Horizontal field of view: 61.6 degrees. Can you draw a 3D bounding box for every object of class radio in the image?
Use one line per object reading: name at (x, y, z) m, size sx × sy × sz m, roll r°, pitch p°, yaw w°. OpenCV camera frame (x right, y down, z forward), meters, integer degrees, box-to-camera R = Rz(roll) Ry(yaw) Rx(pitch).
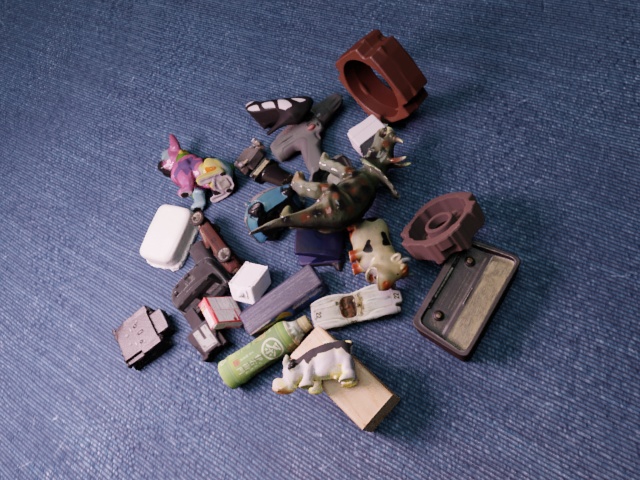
radio at (0.294, 0.115, 1.086) m, size 0.131 × 0.073 × 0.229 m, roll 28°, pitch 77°, yaw 26°

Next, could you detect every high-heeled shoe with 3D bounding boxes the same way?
high-heeled shoe at (-0.108, -0.349, 1.392) m, size 0.145 × 0.086 × 0.249 m, roll -40°, pitch 39°, yaw 5°

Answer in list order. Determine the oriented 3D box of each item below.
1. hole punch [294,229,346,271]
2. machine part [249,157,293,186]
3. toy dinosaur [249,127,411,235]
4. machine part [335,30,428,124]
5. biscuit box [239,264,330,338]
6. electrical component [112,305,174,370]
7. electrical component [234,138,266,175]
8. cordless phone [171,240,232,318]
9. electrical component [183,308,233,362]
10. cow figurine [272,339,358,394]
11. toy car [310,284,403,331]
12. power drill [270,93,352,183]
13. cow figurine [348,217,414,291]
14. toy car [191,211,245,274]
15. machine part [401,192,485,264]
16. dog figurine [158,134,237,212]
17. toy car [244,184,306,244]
hole punch at (-0.003, -0.004, 1.234) m, size 0.116 × 0.092 × 0.142 m, roll -5°, pitch 62°, yaw 12°
machine part at (-0.118, -0.165, 1.368) m, size 0.139 × 0.039 × 0.084 m, roll 26°, pitch 68°, yaw 37°
toy dinosaur at (0.045, -0.089, 1.174) m, size 0.192 × 0.131 × 0.405 m, roll 23°, pitch 54°, yaw 29°
machine part at (0.146, -0.380, 1.267) m, size 0.201 × 0.201 × 0.087 m, roll 45°, pitch 78°, yaw -16°
biscuit box at (-0.079, 0.140, 1.210) m, size 0.203 × 0.059 × 0.063 m, roll -36°, pitch 60°, yaw 1°
electrical component at (-0.418, 0.227, 1.288) m, size 0.134 × 0.058 × 0.115 m, roll -38°, pitch 63°, yaw 0°
electrical component at (-0.184, -0.220, 1.399) m, size 0.102 × 0.045 × 0.078 m, roll -52°, pitch 41°, yaw -9°
cordless phone at (-0.307, 0.089, 1.309) m, size 0.146 × 0.088 × 0.184 m, roll -45°, pitch 46°, yaw 6°
electrical component at (-0.266, 0.214, 1.236) m, size 0.075 × 0.047 × 0.119 m, roll -42°, pitch 71°, yaw -3°
cow figurine at (-0.014, 0.243, 1.033) m, size 0.167 × 0.068 × 0.098 m, roll -12°, pitch 59°, yaw 10°
toy car at (0.078, 0.144, 1.157) m, size 0.202 × 0.056 × 0.073 m, roll -16°, pitch 63°, yaw 12°
power drill at (-0.001, -0.246, 1.344) m, size 0.232 × 0.086 × 0.207 m, roll -33°, pitch 64°, yaw 4°
cow figurine at (0.127, 0.030, 1.159) m, size 0.127 × 0.085 × 0.195 m, roll -13°, pitch 44°, yaw 8°
toy car at (-0.252, 0.007, 1.310) m, size 0.053 × 0.089 × 0.202 m, roll -44°, pitch 61°, yaw 2°
machine part at (0.257, -0.027, 1.124) m, size 0.179 × 0.056 × 0.179 m, roll -33°, pitch 23°, yaw 16°
dog figurine at (-0.331, -0.197, 1.421) m, size 0.191 × 0.108 × 0.219 m, roll -29°, pitch 59°, yaw 6°
toy car at (-0.122, -0.078, 1.300) m, size 0.161 × 0.109 × 0.103 m, roll -41°, pitch 43°, yaw -12°
